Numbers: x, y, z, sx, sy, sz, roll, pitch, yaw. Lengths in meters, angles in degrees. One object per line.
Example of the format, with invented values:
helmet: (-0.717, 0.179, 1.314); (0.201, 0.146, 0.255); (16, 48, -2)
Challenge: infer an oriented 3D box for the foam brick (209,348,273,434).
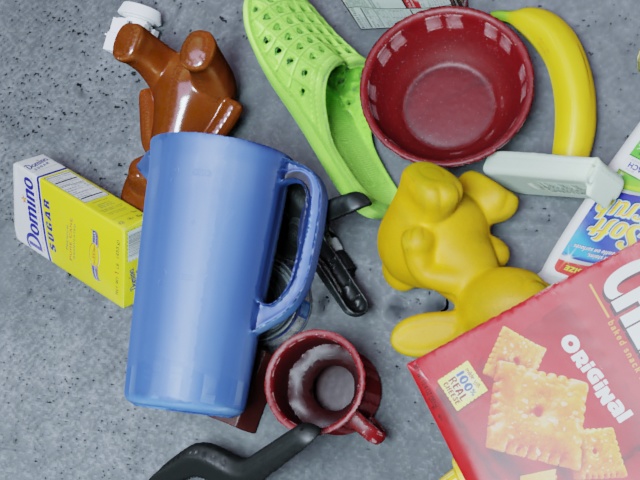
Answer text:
foam brick: (-0.078, 0.136, 1.012); (0.053, 0.051, 0.078); (18, 83, 22)

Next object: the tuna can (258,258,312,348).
tuna can: (-0.053, 0.060, 1.033); (0.086, 0.033, 0.086); (-5, 75, 18)

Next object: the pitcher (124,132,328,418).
pitcher: (-0.094, 0.033, 0.949); (0.149, 0.144, 0.243); (-10, 70, 63)

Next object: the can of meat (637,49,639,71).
can of meat: (0.341, -0.188, 0.947); (0.084, 0.057, 0.102); (22, 85, 21)

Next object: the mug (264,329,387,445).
mug: (0.016, 0.140, 0.961); (0.117, 0.081, 0.093); (39, 91, 24)

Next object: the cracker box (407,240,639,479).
cracker box: (0.197, 0.118, 0.798); (0.214, 0.072, 0.164); (-30, 69, 12)

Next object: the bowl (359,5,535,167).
bowl: (0.120, -0.136, 1.005); (0.162, 0.055, 0.162); (-3, 73, 10)

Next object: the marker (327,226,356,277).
marker: (0.001, -0.012, 1.040); (0.020, 0.020, 0.121); (-34, 68, 8)

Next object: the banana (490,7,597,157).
banana: (0.221, -0.143, 0.991); (0.070, 0.037, 0.198); (-31, 64, 34)

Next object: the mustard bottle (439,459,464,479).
mustard bottle: (0.187, 0.170, 0.906); (0.192, 0.058, 0.096); (-29, 71, 10)

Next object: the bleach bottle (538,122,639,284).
bleach bottle: (0.263, 0.006, 0.920); (0.103, 0.068, 0.251); (35, 91, 30)

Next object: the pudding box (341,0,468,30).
pudding box: (0.080, -0.239, 1.034); (0.114, 0.090, 0.039); (4, 79, 20)

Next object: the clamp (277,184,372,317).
clamp: (-0.007, 0.001, 1.006); (0.172, 0.039, 0.120); (20, 115, 53)

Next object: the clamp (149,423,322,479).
clamp: (-0.070, 0.222, 0.962); (0.210, 0.036, 0.164); (8, 115, 29)

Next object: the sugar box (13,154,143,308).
sugar box: (-0.241, -0.011, 1.076); (0.176, 0.048, 0.093); (25, 124, 30)
